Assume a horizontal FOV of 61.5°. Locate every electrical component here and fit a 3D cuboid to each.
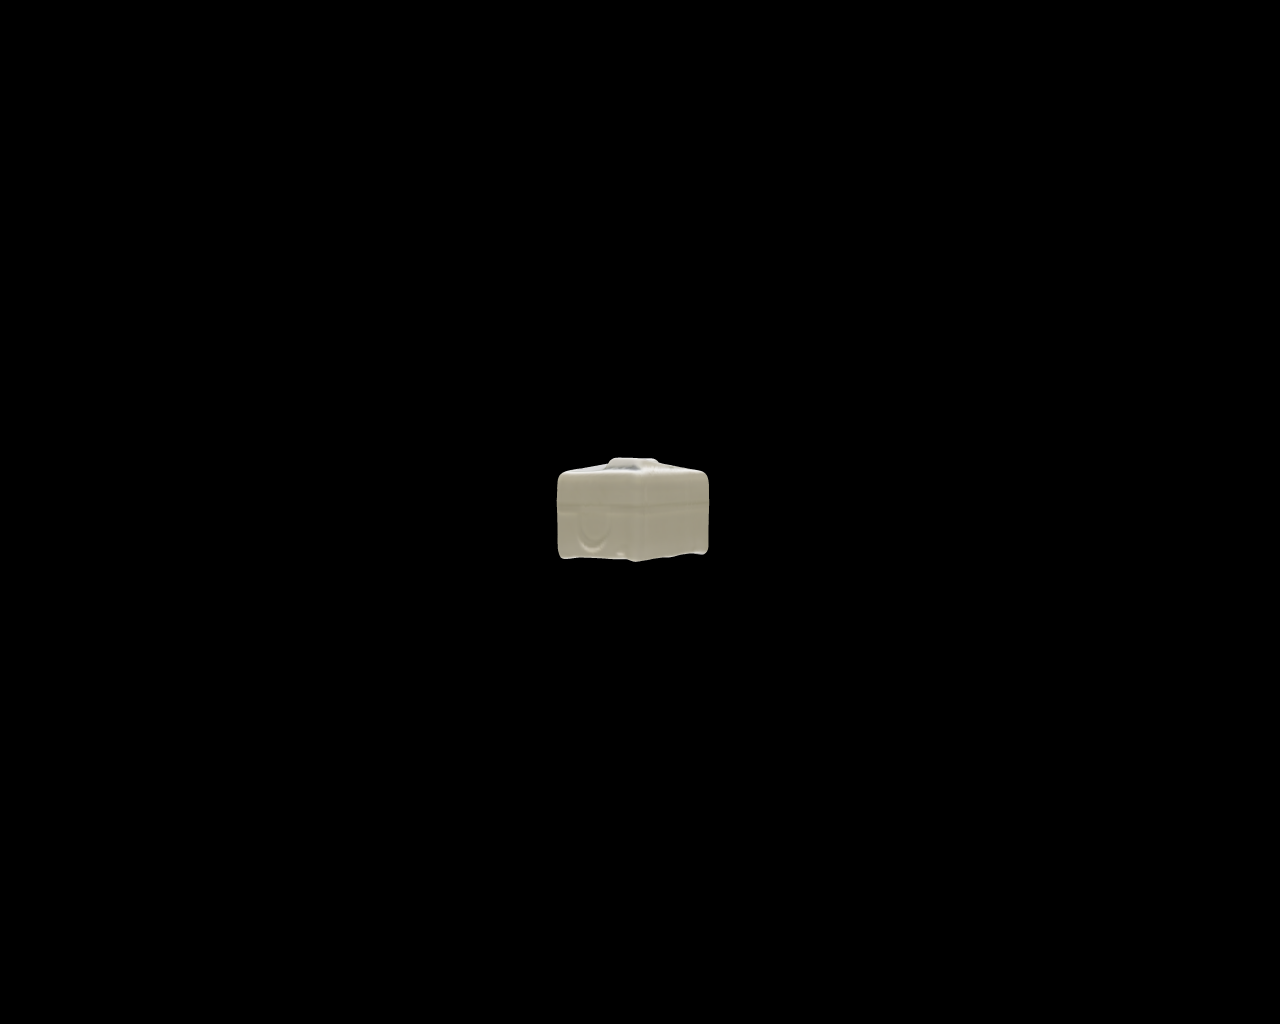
[{"bbox_3d":[0.001,-0.003,0.650,0.062,0.061,0.096,2,3,36],"label":"electrical component"}]
